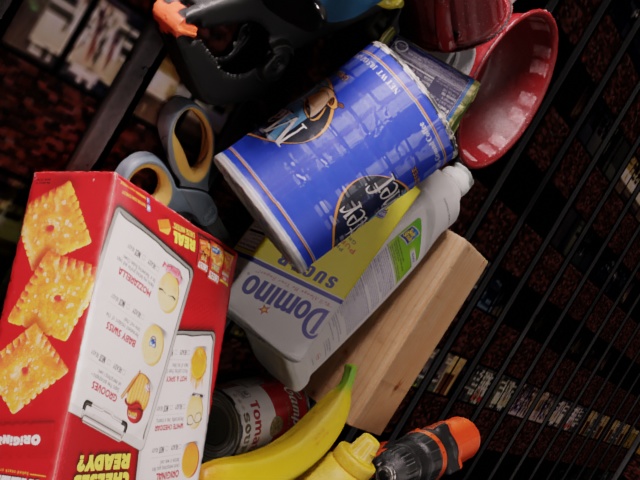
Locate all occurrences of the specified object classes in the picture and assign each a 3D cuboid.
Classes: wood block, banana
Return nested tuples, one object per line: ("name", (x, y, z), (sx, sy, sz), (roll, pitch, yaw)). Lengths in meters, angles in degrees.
("wood block", (0.066, 0.078, 1.052), (0.206, 0.090, 0.090), (-58, 152, -2))
("banana", (-0.034, 0.175, 0.907), (0.197, 0.037, 0.069), (-31, 117, -43))

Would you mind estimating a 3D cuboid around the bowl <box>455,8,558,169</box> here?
("bowl", (0.159, -0.151, 1.013), (0.161, 0.055, 0.162), (-38, 145, -33))

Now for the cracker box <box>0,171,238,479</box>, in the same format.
("cracker box", (-0.134, 0.083, 0.683), (0.164, 0.072, 0.213), (38, 57, -61))

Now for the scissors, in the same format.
("scissors", (-0.100, -0.015, 0.781), (0.096, 0.016, 0.202), (-39, 146, -28))

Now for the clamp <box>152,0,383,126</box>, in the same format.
("clamp", (-0.041, -0.123, 0.747), (0.209, 0.036, 0.165), (-4, 128, -52))

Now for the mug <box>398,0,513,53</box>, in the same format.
("mug", (0.099, -0.199, 0.830), (0.081, 0.093, 0.117), (71, 25, -48))

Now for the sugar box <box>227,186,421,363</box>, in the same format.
("sugar box", (-0.005, 0.001, 0.848), (0.093, 0.048, 0.176), (41, 76, -28))

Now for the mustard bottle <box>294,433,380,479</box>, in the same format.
("mustard bottle", (-0.012, 0.252, 0.965), (0.192, 0.058, 0.096), (-52, 143, 6))

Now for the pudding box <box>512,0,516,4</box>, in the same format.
("pudding box", (0.163, -0.261, 0.934), (0.090, 0.039, 0.113), (-44, 146, -22))

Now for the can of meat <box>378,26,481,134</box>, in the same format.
("can of meat", (0.077, -0.118, 0.854), (0.057, 0.084, 0.102), (-58, 175, -1))

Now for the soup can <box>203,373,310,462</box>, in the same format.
("soup can", (-0.065, 0.156, 0.944), (0.102, 0.069, 0.068), (-3, 119, -55))

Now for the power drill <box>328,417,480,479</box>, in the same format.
("power drill", (0.052, 0.231, 1.087), (0.184, 0.188, 0.057), (-1, 76, -57))

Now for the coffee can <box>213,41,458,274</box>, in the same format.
("coffee can", (0.011, -0.058, 0.753), (0.140, 0.103, 0.102), (-37, 148, -5))

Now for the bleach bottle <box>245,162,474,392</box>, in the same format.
("bleach bottle", (0.044, 0.019, 0.958), (0.250, 0.068, 0.102), (-40, 146, -20))
